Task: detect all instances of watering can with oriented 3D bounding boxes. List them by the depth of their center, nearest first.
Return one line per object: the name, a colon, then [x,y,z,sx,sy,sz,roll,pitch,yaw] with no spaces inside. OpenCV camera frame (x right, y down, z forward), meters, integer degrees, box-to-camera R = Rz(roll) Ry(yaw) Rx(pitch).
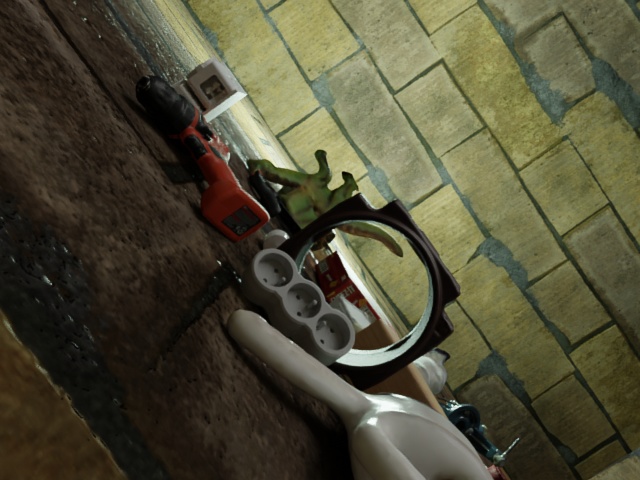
watering can: [0.064,0.188,0.482,0.350,0.104,0.222,43,-3,13]

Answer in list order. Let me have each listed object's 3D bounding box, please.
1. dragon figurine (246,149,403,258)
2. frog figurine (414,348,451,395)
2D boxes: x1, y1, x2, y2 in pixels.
dragon figurine: [0.004,-0.058,1.157,0.247,0.411,0.120,-42,-7,-47]
frog figurine: [0.247,0.342,1.301,0.138,0.120,0.162,35,38,6]
